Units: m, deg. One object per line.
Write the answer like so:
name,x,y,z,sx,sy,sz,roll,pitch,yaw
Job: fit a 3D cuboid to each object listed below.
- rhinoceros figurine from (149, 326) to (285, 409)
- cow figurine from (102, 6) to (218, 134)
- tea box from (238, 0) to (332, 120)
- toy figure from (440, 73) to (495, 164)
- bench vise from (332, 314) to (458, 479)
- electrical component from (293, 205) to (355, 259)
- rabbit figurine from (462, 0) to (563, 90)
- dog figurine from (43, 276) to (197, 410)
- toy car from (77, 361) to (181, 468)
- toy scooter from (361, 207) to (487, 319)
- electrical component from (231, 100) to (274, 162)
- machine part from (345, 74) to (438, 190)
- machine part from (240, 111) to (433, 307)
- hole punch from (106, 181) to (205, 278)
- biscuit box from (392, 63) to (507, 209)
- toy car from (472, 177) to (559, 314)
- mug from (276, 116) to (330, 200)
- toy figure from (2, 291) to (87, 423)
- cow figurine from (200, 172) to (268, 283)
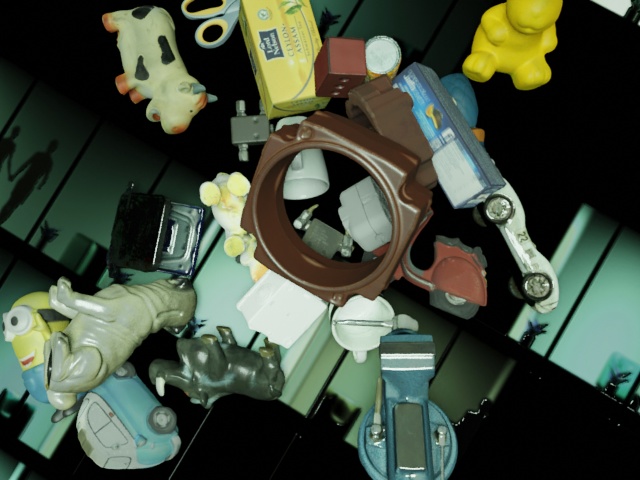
rhinoceros figurine,-0.143,0.182,0.759,0.190,0.073,0.112,5,96,1
cow figurine,-0.231,-0.248,0.789,0.127,0.085,0.195,-16,84,7
tea box,-0.050,-0.271,0.778,0.098,0.068,0.169,-16,86,-14
toy figure,0.208,-0.160,0.772,0.064,0.058,0.154,-9,82,-21
bench vise,0.104,0.221,0.682,0.129,0.240,0.224,-11,53,-1
electrical component,-0.001,-0.001,0.775,0.102,0.045,0.078,37,86,5
rabbit figurine,0.282,-0.298,0.724,0.122,0.173,0.162,21,91,8
dog figurine,-0.256,0.130,0.715,0.190,0.121,0.172,8,83,-32
toy car,-0.269,0.247,0.723,0.162,0.109,0.103,48,45,8
toy scooter,0.159,0.022,0.754,0.184,0.075,0.135,23,85,9
electrical component,-0.100,-0.164,0.804,0.063,0.021,0.094,-3,85,2
machine part,0.095,-0.130,0.722,0.056,0.179,0.179,-26,85,-3
machine part,0.015,-0.035,0.647,0.202,0.087,0.200,28,119,9
hole punch,-0.236,-0.007,0.776,0.116,0.092,0.142,8,88,33
biscuit box,0.166,-0.141,0.722,0.059,0.063,0.203,-37,71,35
toy car,0.272,0.008,0.748,0.056,0.073,0.201,-25,85,0
mug,-0.035,-0.124,0.761,0.081,0.109,0.107,-10,72,7
toy figure,-0.384,0.162,0.763,0.082,0.089,0.180,-25,93,5
cow figurine,-0.109,-0.016,0.767,0.068,0.098,0.167,-25,104,-5
